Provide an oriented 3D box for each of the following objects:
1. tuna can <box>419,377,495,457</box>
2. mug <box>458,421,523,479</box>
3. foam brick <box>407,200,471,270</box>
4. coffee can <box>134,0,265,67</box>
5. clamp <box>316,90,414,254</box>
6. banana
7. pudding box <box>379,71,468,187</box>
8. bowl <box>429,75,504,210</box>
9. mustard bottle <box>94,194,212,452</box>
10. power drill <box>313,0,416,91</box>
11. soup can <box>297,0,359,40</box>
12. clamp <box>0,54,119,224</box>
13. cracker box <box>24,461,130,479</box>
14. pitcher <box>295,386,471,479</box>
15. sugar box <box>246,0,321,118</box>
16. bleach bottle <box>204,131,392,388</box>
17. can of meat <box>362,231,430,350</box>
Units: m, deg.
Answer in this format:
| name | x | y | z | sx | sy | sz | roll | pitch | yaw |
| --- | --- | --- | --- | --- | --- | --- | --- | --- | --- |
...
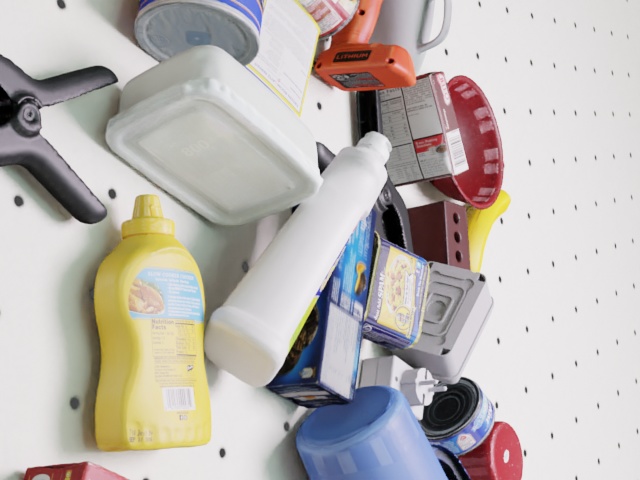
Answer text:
| name | x | y | z | sx | sy | sz | roll | pitch | yaw |
| --- | --- | --- | --- | --- | --- | --- | --- | --- | --- |
| tuna can | 0.140 | 0.187 | 1.133 | 0.033 | 0.086 | 0.086 | 53 | 42 | -30 |
| mug | 0.176 | 0.245 | 1.172 | 0.117 | 0.082 | 0.093 | 33 | 55 | -47 |
| foam brick | 0.133 | 0.000 | 1.204 | 0.052 | 0.051 | 0.078 | 13 | 71 | -53 |
| coffee can | -0.093 | -0.225 | 0.889 | 0.102 | 0.103 | 0.140 | 32 | 56 | -47 |
| clamp | 0.056 | -0.053 | 1.119 | 0.210 | 0.036 | 0.164 | 63 | 37 | -26 |
| banana | 0.200 | -0.014 | 1.323 | 0.197 | 0.037 | 0.069 | -61 | 148 | -42 |
| pudding box | 0.102 | -0.118 | 1.156 | 0.039 | 0.090 | 0.113 | -22 | 100 | -54 |
| bowl | 0.160 | -0.111 | 1.269 | 0.161 | 0.055 | 0.162 | 20 | 65 | -52 |
| mustard bottle | -0.127 | 0.060 | 0.802 | 0.096 | 0.058 | 0.191 | 9 | 74 | -52 |
| power drill | 0.073 | -0.248 | 1.084 | 0.057 | 0.185 | 0.187 | 28 | 68 | -48 |
| soup can | -0.017 | -0.253 | 1.039 | 0.102 | 0.069 | 0.068 | 42 | 49 | -41 |
| clamp | -0.206 | -0.093 | 0.745 | 0.171 | 0.039 | 0.120 | 31 | 55 | -48 |
| cracker box | -0.127 | 0.265 | 0.737 | 0.213 | 0.072 | 0.164 | 39 | 50 | -43 |
| pitcher | 0.078 | 0.255 | 0.990 | 0.149 | 0.145 | 0.243 | -106 | 172 | -75 |
| sugar box | -0.054 | -0.149 | 0.978 | 0.093 | 0.048 | 0.176 | 42 | 53 | -42 |
| bleach bottle | -0.006 | 0.001 | 0.908 | 0.068 | 0.103 | 0.250 | 31 | 63 | 3 |
| can of meat | 0.060 | 0.051 | 1.056 | 0.083 | 0.058 | 0.102 | 25 | 69 | -38 |
